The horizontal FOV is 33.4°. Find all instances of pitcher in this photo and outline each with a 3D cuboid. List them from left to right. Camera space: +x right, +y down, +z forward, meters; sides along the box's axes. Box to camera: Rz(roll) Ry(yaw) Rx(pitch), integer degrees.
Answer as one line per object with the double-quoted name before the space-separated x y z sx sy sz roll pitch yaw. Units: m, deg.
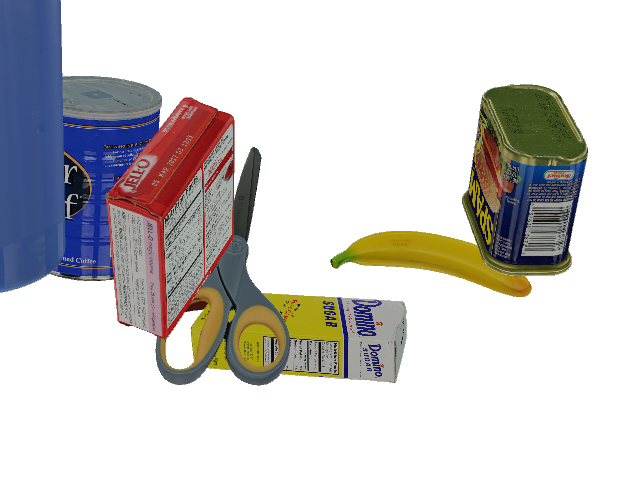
"pitcher" -0.232 -0.088 0.672 0.149 0.243 0.145 -3 26 -11

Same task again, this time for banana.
"banana" 0.113 0.022 1.070 0.198 0.037 0.069 7 44 12

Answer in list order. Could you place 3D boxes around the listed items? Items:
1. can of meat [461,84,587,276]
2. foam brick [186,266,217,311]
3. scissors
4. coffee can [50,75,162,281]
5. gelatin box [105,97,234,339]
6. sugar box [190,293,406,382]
"can of meat" 0.128 -0.040 0.675 0.057 0.084 0.102 0 34 -5
"foam brick" -0.125 0.038 1.100 0.078 0.051 0.053 -6 20 -19
"scissors" -0.045 0.020 0.737 0.096 0.201 0.016 21 -35 9
"coffee can" -0.183 -0.052 0.861 0.103 0.140 0.103 6 22 -3
"gelatin box" -0.068 -0.010 0.497 0.030 0.089 0.073 19 49 12
"sugar box" -0.016 0.081 0.930 0.176 0.048 0.093 0 19 10
